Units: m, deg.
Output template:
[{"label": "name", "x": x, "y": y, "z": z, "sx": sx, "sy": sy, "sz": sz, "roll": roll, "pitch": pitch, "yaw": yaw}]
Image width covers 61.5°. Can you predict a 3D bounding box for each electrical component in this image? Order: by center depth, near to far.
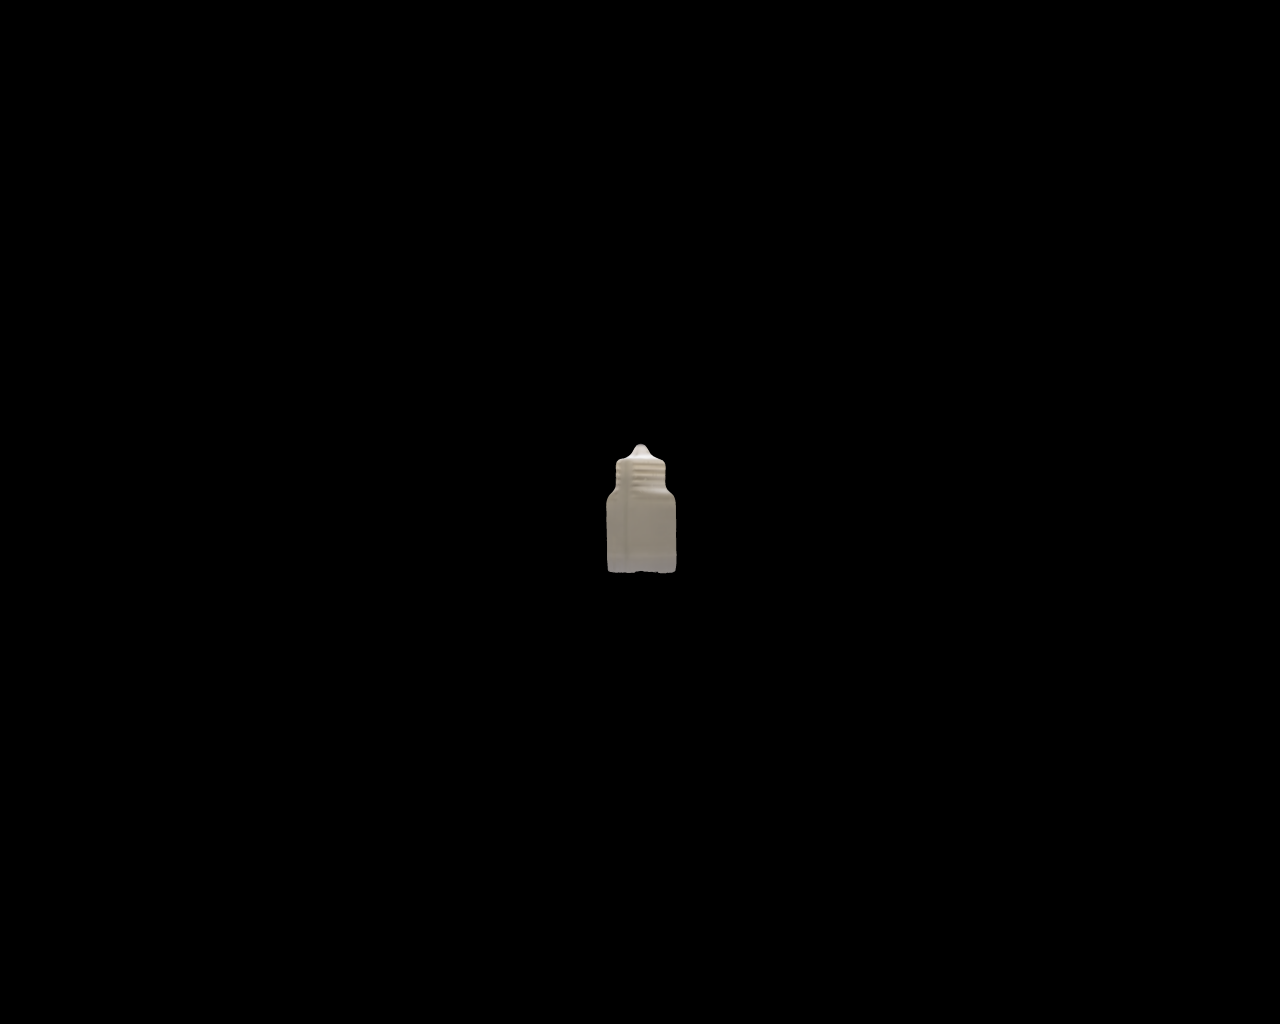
[{"label": "electrical component", "x": 0.001, "y": -0.003, "z": 0.650, "sx": 0.043, "sy": 0.081, "sz": 0.043, "roll": 0, "pitch": 0, "yaw": 0}]
